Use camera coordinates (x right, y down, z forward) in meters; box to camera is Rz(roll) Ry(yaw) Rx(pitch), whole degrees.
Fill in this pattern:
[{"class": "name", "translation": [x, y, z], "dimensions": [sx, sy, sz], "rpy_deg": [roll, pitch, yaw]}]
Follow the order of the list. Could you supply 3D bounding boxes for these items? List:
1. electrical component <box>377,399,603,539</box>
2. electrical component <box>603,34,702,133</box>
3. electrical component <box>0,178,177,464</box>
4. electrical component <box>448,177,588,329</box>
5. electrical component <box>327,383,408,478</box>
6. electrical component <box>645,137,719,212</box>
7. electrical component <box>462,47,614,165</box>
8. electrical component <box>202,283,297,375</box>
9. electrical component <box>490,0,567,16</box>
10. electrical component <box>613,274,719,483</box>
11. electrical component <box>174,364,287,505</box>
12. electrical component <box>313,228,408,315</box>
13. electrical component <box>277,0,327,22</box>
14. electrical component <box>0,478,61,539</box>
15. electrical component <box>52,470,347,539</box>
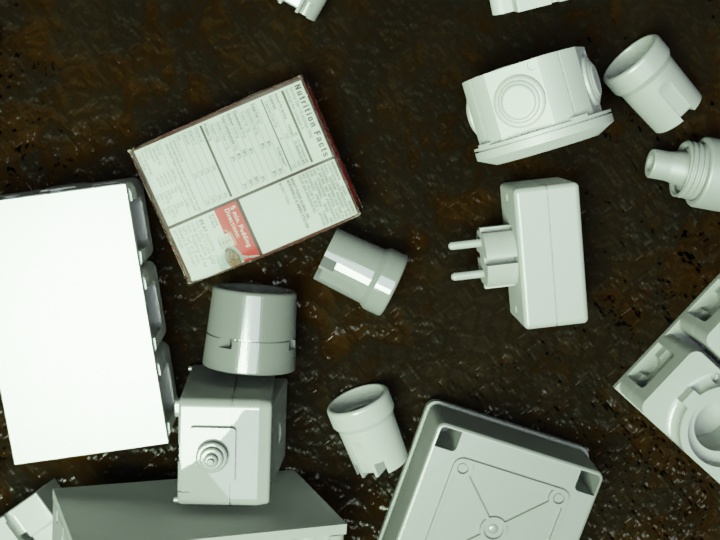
[{"class": "electrical component", "translation": [0.078, 0.149, 0.664], "dimensions": [0.109, 0.056, 0.108], "rpy_deg": [18, 98, -6]}, {"class": "electrical component", "translation": [0.174, -0.109, 0.637], "dimensions": [0.040, 0.040, 0.046], "rpy_deg": [-45, 105, 4]}, {"class": "electrical component", "translation": [-0.163, 0.027, 0.628], "dimensions": [0.089, 0.061, 0.150], "rpy_deg": [-8, 99, -2]}, {"class": "electrical component", "translation": [0.091, -0.009, 0.644], "dimensions": [0.076, 0.047, 0.083], "rpy_deg": [-6, 99, -2]}, {"class": "electrical component", "translation": [0.006, 0.099, 0.661], "dimensions": [0.040, 0.040, 0.046], "rpy_deg": [-21, 104, 0]}, {"class": "electrical component", "translation": [0.204, -0.059, 0.644], "dimensions": [0.062, 0.043, 0.043], "rpy_deg": [10, 98, -3]}, {"class": "electrical component", "translation": [0.100, -0.093, 0.615], "dimensions": [0.080, 0.080, 0.051], "rpy_deg": [-17, 95, 0]}, {"class": "electrical component", "translation": [-0.064, 0.034, 0.639], "dimensions": [0.055, 0.055, 0.047], "rpy_deg": [5, 95, -4]}, {"class": "electrical component", "translation": [0.103, -0.182, 0.618], "dimensions": [0.066, 0.048, 0.055], "rpy_deg": [-14, 107, -1]}, {"class": "electrical component", "translation": [0.267, 0.101, 0.664], "dimensions": [0.186, 0.060, 0.105], "rpy_deg": [41, 95, -8]}, {"class": "electrical component", "translation": [-0.074, 0.096, 0.627], "dimensions": [0.061, 0.096, 0.061], "rpy_deg": [2, 99, -4]}, {"class": "electrical component", "translation": [0.000, 0.000, 0.645], "dimensions": [0.046, 0.040, 0.040], "rpy_deg": [26, 97, -2]}, {"class": "electrical component", "translation": [-0.030, -0.171, 0.616], "dimensions": [0.040, 0.040, 0.046], "rpy_deg": [28, 103, -7]}, {"class": "electrical component", "translation": [-0.193, 0.166, 0.658], "dimensions": [0.066, 0.048, 0.055], "rpy_deg": [-36, 92, 3]}, {"class": "electrical component", "translation": [-0.095, 0.165, 0.618], "dimensions": [0.150, 0.089, 0.061], "rpy_deg": [0, 100, -24]}]
